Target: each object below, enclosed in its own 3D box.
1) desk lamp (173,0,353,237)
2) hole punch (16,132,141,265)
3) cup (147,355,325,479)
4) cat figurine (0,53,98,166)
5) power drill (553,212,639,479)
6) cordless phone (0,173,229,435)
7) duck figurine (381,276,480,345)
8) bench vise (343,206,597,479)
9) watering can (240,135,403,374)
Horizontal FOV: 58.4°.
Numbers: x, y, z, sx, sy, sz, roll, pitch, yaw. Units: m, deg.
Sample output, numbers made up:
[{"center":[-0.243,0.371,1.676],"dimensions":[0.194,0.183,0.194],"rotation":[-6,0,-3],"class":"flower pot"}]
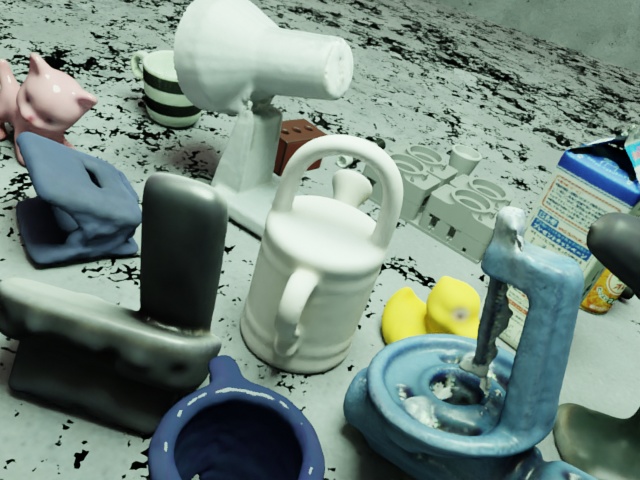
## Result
[{"center":[-0.057,-0.131,0.610],"dimensions":[0.202,0.213,0.118],"rotation":[31,35,19],"class":"desk lamp"},{"center":[-0.216,-0.043,0.517],"dimensions":[0.101,0.091,0.108],"rotation":[-8,41,-35],"class":"hole punch"},{"center":[-0.056,0.135,0.329],"dimensions":[0.092,0.095,0.117],"rotation":[3,36,-22],"class":"cup"},{"center":[-0.297,-0.145,0.603],"dimensions":[0.127,0.118,0.067],"rotation":[31,35,19],"class":"cat figurine"},{"center":[0.269,0.100,0.434],"dimensions":[0.229,0.208,0.075],"rotation":[18,33,1],"class":"power drill"},{"center":[-0.130,0.025,0.373],"dimensions":[0.147,0.185,0.094],"rotation":[15,33,-4],"class":"cordless phone"},{"center":[0.107,0.070,0.511],"dimensions":[0.078,0.086,0.104],"rotation":[-13,44,-38],"class":"duck figurine"},{"center":[0.127,0.099,0.355],"dimensions":[0.207,0.220,0.122],"rotation":[27,34,14],"class":"bench vise"},{"center":[0.002,0.001,0.463],"dimensions":[0.101,0.194,0.172],"rotation":[9,34,-14],"class":"watering can"}]
